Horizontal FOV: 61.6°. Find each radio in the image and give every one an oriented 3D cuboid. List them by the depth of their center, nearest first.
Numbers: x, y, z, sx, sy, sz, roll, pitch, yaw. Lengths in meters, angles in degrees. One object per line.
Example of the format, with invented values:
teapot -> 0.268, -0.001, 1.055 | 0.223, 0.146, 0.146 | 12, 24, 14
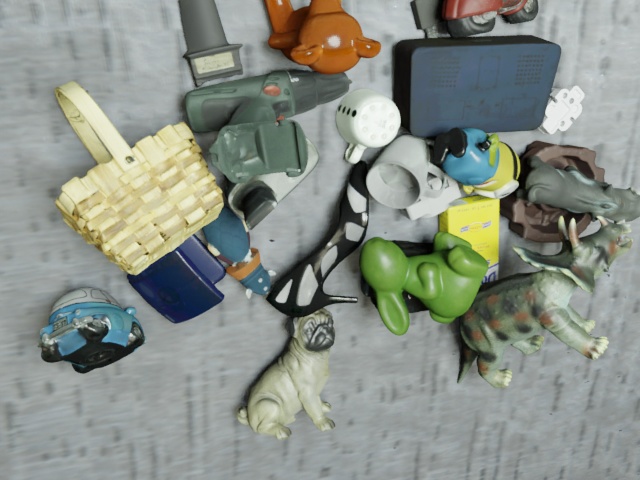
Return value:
radio -> 0.226, -0.227, 0.795 | 0.230, 0.073, 0.131 | -5, 119, -10

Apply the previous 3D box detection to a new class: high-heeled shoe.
high-heeled shoe -> -0.002, -0.002, 0.826 | 0.145, 0.086, 0.248 | 6, 91, 2

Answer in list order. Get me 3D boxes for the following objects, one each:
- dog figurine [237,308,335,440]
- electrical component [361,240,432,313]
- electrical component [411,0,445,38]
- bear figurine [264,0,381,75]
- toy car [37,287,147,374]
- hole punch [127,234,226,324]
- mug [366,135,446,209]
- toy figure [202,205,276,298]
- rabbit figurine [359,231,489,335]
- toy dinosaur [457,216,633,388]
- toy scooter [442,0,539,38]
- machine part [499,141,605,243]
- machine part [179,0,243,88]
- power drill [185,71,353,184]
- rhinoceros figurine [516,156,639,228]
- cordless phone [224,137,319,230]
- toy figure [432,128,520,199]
dog figurine -> -0.056, 0.206, 0.873 | 0.172, 0.121, 0.190 | -7, 95, -14
electrical component -> 0.134, 0.061, 0.882 | 0.134, 0.058, 0.114 | 0, 105, -14
electrical component -> 0.168, -0.336, 0.781 | 0.063, 0.021, 0.093 | -22, 111, -6
bear figurine -> -0.004, -0.273, 0.668 | 0.120, 0.196, 0.131 | -10, 109, -7
toy car -> -0.329, 0.120, 0.762 | 0.109, 0.103, 0.161 | -28, 156, 2
hole punch -> -0.209, 0.061, 0.786 | 0.116, 0.092, 0.142 | -38, 115, 4
mug -> 0.135, -0.106, 0.793 | 0.110, 0.107, 0.080 | 17, 137, 12
toy figure -> -0.122, 0.019, 0.808 | 0.064, 0.058, 0.154 | -27, 117, 3
rabbit figurine -> 0.133, 0.052, 0.800 | 0.170, 0.121, 0.159 | 15, 115, -9
toy dinosaur -> 0.303, 0.117, 0.853 | 0.192, 0.131, 0.405 | 49, 131, 1
toy scooter -> 0.239, -0.363, 0.750 | 0.184, 0.075, 0.135 | -24, 116, -28
machine part -> 0.385, -0.080, 0.898 | 0.179, 0.056, 0.179 | -4, 109, -13
machine part -> -0.153, -0.282, 0.716 | 0.084, 0.039, 0.138 | -16, 112, 0
power drill -> -0.060, -0.161, 0.687 | 0.232, 0.207, 0.085 | -7, 132, -2
rhinoceros figurine -> 0.395, -0.072, 0.813 | 0.190, 0.112, 0.073 | 13, 103, -11
cordless phone -> -0.061, -0.081, 0.722 | 0.146, 0.184, 0.088 | -42, 107, 3
toy figure -> 0.237, -0.117, 0.790 | 0.180, 0.082, 0.089 | 20, 92, -43
